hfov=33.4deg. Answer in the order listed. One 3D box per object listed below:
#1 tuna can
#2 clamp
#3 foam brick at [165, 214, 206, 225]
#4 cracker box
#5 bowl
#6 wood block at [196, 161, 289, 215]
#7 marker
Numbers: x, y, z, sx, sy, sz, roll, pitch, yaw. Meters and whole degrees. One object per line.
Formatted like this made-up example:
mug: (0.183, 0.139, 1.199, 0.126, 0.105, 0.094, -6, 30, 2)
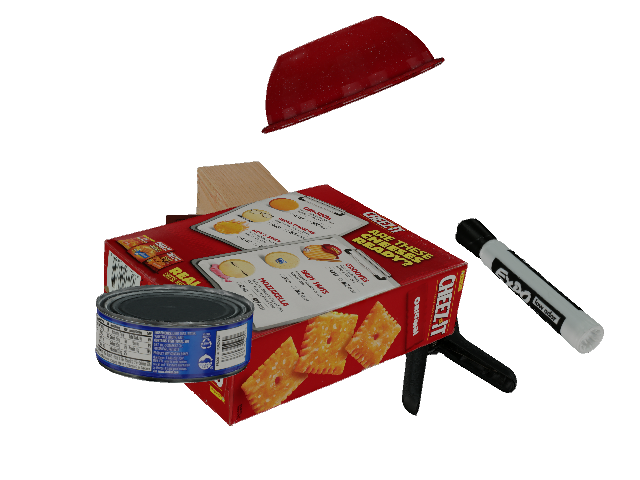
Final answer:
tuna can: (-0.080, 0.050, 0.583, 0.086, 0.034, 0.086, 4, 10, -1)
clamp: (0.121, 0.101, 1.075, 0.120, 0.171, 0.039, 1, -45, -19)
foam brick: (-0.128, 0.005, 1.145, 0.078, 0.051, 0.053, 0, 25, -9)
cracker box: (-0.026, 0.037, 0.783, 0.213, 0.072, 0.164, -16, 34, -38)
bowl: (0.017, -0.142, 0.878, 0.162, 0.055, 0.162, -22, 8, 3)
wood block: (-0.086, -0.020, 1.357, 0.090, 0.090, 0.206, -7, 27, -22)
marker: (0.117, 0.022, 0.620, 0.020, 0.020, 0.121, 0, 32, -34)
